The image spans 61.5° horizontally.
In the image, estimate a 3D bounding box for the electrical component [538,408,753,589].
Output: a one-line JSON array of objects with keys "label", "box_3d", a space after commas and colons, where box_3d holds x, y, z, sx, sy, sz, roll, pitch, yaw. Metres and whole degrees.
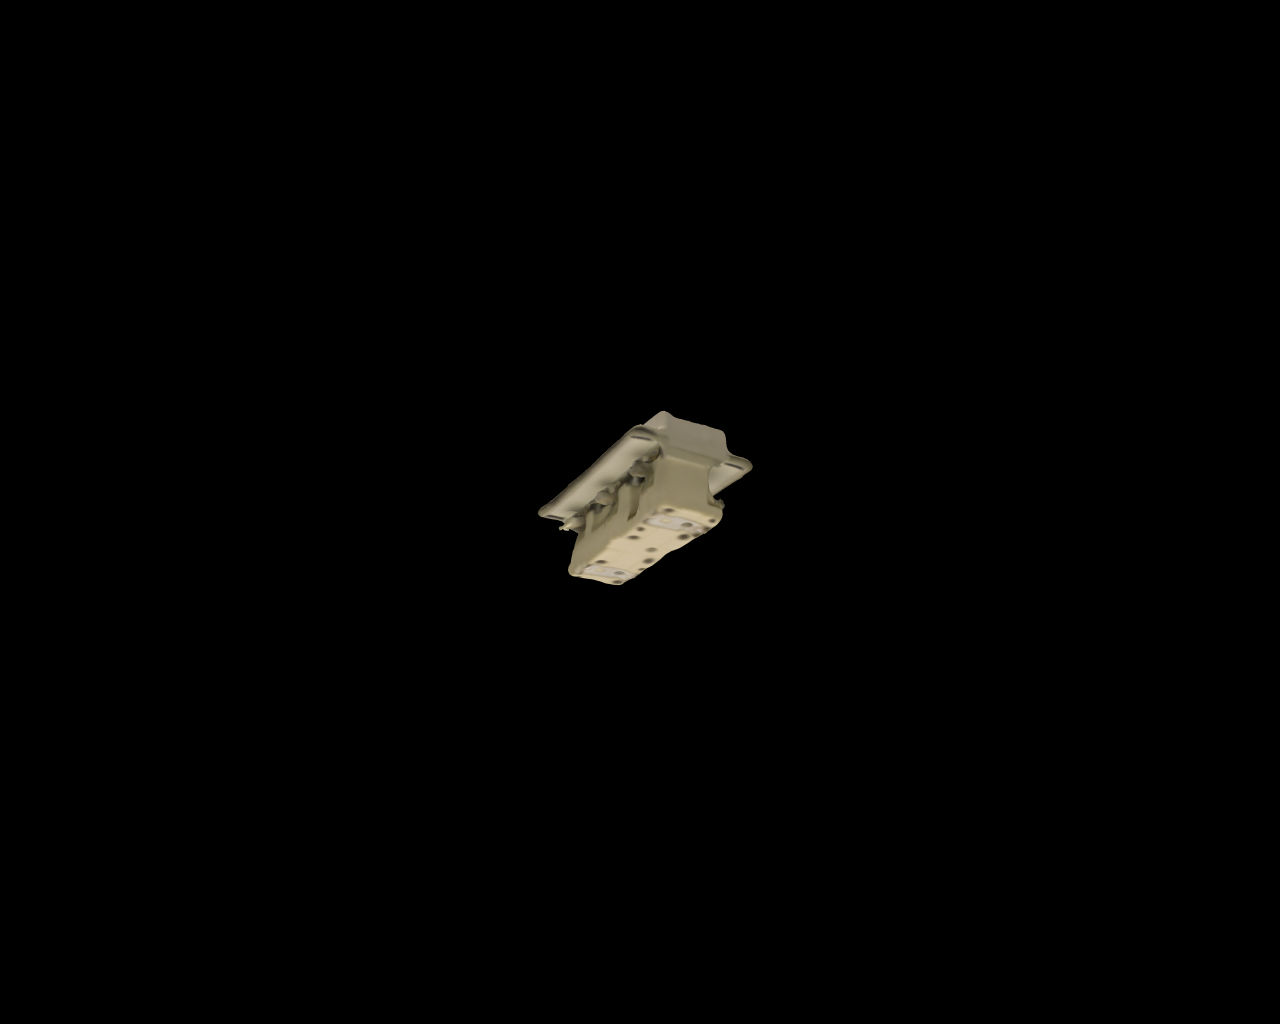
[{"label": "electrical component", "box_3d": [0.001, -0.003, 0.650, 0.079, 0.063, 0.121, 15, -31, -28]}]
